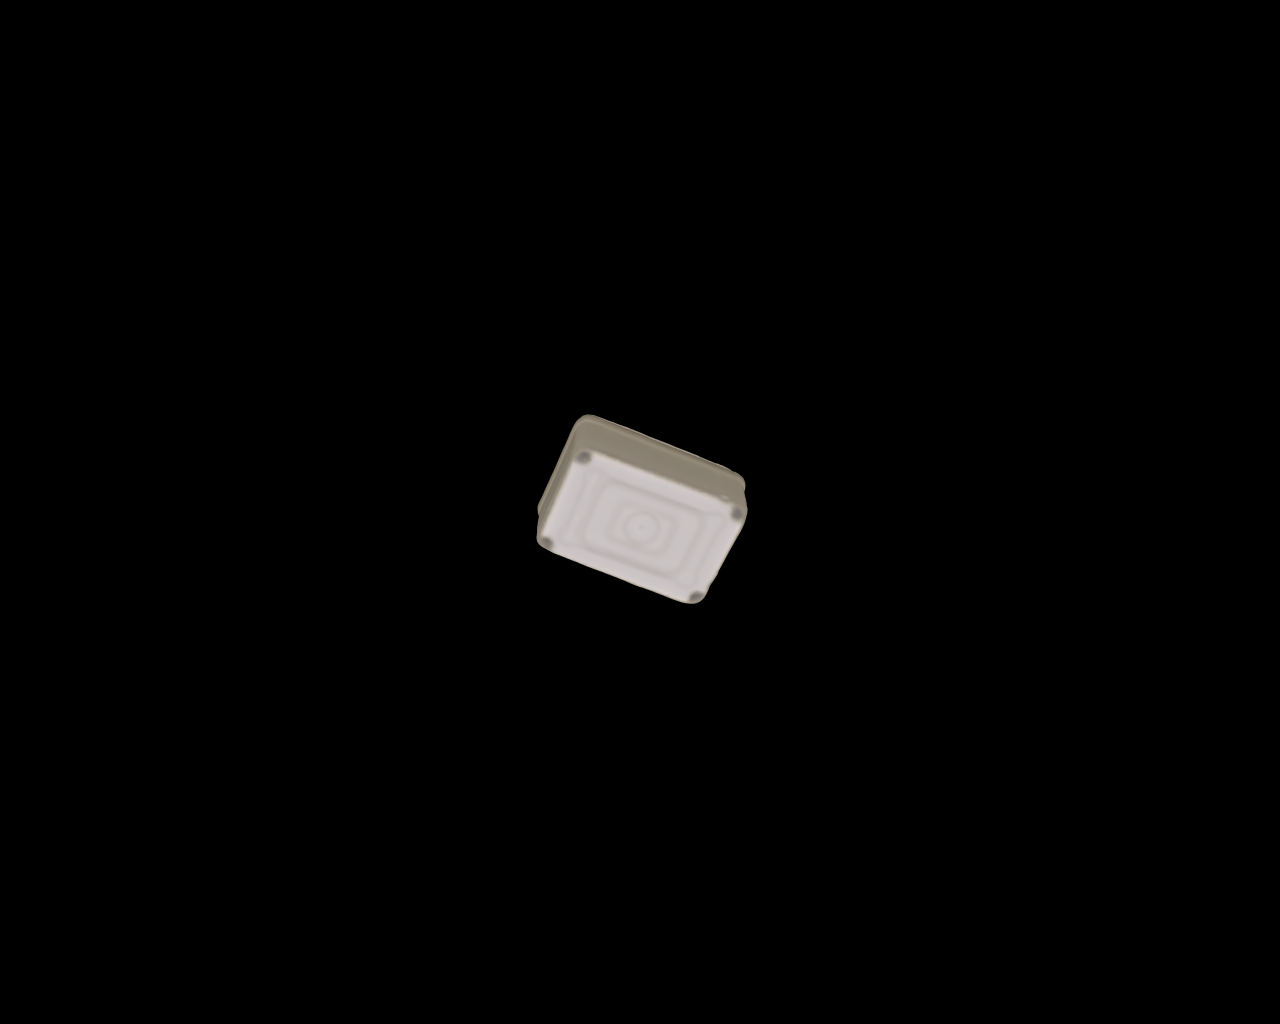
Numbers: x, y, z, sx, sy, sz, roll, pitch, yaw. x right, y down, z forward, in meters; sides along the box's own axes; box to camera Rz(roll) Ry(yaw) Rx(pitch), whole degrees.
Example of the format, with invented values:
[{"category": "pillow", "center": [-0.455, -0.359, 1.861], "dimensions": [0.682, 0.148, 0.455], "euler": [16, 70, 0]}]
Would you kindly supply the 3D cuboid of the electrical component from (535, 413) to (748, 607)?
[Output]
[{"category": "electrical component", "center": [0.001, -0.003, 0.650], "dimensions": [0.113, 0.078, 0.057], "euler": [21, 25, -10]}]
